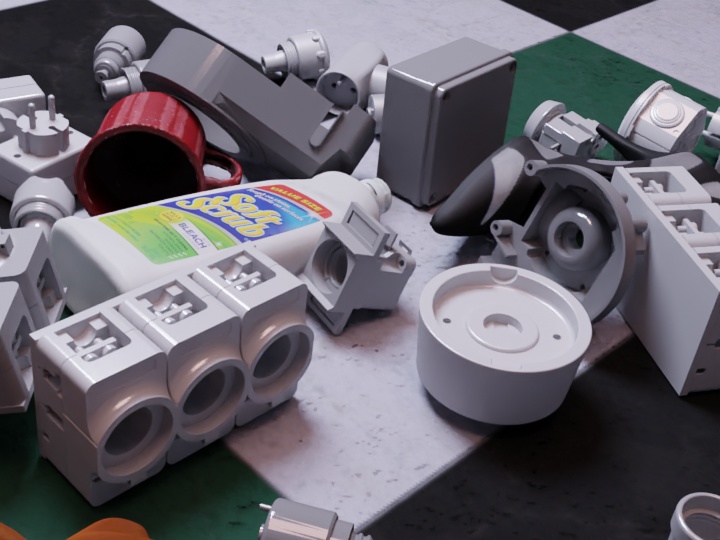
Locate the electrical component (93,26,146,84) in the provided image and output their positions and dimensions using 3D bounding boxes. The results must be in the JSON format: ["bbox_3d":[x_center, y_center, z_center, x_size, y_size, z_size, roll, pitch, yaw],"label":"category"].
[{"bbox_3d":[-0.223,-0.191,0.978,0.040,0.040,0.078,10,36,3],"label":"electrical component"}]

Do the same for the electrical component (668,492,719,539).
[{"bbox_3d":[0.184,0.150,0.578,0.040,0.046,0.040,5,36,-4],"label":"electrical component"}]

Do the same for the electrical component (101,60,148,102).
[{"bbox_3d":[-0.193,-0.160,0.938,0.062,0.043,0.043,-15,41,-27],"label":"electrical component"}]

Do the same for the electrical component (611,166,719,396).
[{"bbox_3d":[0.228,0.003,0.753,0.062,0.089,0.150,-3,37,-16],"label":"electrical component"}]

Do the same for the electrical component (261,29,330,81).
[{"bbox_3d":[-0.062,-0.200,1.019,0.062,0.048,0.048,-15,41,-18],"label":"electrical component"}]

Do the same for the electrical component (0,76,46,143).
[{"bbox_3d":[-0.287,-0.111,0.848,0.083,0.047,0.075,-16,42,-29],"label":"electrical component"}]

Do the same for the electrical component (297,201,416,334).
[{"bbox_3d":[0.000,0.000,0.732,0.064,0.081,0.042,7,29,-41],"label":"electrical component"}]

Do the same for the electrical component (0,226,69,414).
[{"bbox_3d":[-0.275,0.030,0.607,0.186,0.060,0.105,-6,36,4],"label":"electrical component"}]

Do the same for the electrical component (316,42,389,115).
[{"bbox_3d":[0.010,-0.173,0.994,0.079,0.043,0.077,18,37,13],"label":"electrical component"}]

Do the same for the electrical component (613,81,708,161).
[{"bbox_3d":[0.262,-0.120,0.940,0.051,0.080,0.080,35,43,24],"label":"electrical component"}]

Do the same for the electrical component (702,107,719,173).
[{"bbox_3d":[0.336,-0.123,0.969,0.077,0.065,0.047,26,39,23],"label":"electrical component"}]

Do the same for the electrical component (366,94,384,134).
[{"bbox_3d":[0.039,-0.140,0.957,0.065,0.044,0.044,-5,37,-10],"label":"electrical component"}]

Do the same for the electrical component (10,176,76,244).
[{"bbox_3d":[-0.225,-0.035,0.758,0.043,0.043,0.062,2,38,-8],"label":"electrical component"}]

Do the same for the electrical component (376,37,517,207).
[{"bbox_3d":[0.070,-0.122,0.880,0.056,0.108,0.109,29,41,31],"label":"electrical component"}]

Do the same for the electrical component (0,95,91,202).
[{"bbox_3d":[-0.237,-0.094,0.808,0.047,0.076,0.066,27,40,24],"label":"electrical component"}]

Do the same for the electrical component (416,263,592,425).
[{"bbox_3d":[0.087,0.051,0.683,0.108,0.060,0.108,5,36,-4],"label":"electrical component"}]

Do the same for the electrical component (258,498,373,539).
[{"bbox_3d":[-0.017,0.144,0.552,0.078,0.040,0.040,13,36,7],"label":"electrical component"}]

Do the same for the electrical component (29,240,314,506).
[{"bbox_3d":[-0.103,0.058,0.613,0.150,0.089,0.062,-26,48,-38],"label":"electrical component"}]

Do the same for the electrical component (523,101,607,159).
[{"bbox_3d":[0.179,-0.118,0.950,0.055,0.048,0.066,39,46,25],"label":"electrical component"}]
